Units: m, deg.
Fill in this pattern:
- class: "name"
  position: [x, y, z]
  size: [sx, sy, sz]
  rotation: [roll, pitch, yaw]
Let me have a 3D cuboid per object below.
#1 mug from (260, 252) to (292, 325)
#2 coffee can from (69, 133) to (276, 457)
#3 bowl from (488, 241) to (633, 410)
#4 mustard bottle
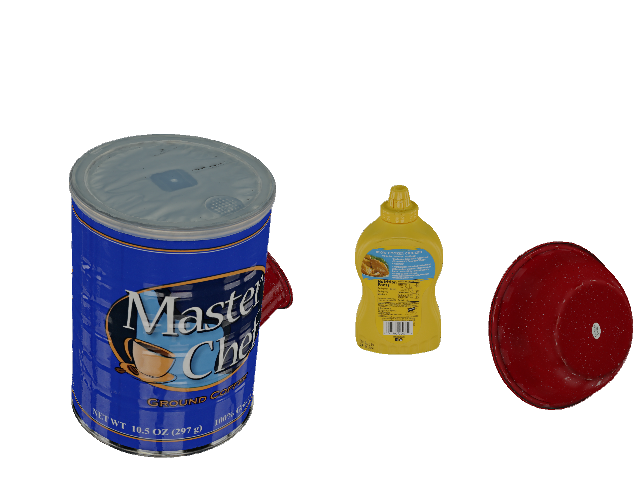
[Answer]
- class: "mug"
  position: [-0.089, 0.041, 0.803]
  size: [0.081, 0.093, 0.117]
  rotation: [-45, 31, -24]
- class: "coffee can"
  position: [-0.081, 0.028, 0.567]
  size: [0.102, 0.140, 0.103]
  rotation: [5, 30, -3]
- class: "bowl"
  position: [0.238, 0.082, 0.996]
  size: [0.161, 0.162, 0.055]
  rotation: [0, 1, -27]
- class: "mustard bottle"
  position: [0.086, 0.031, 1.172]
  size: [0.096, 0.192, 0.058]
  rotation: [1, 26, 5]
